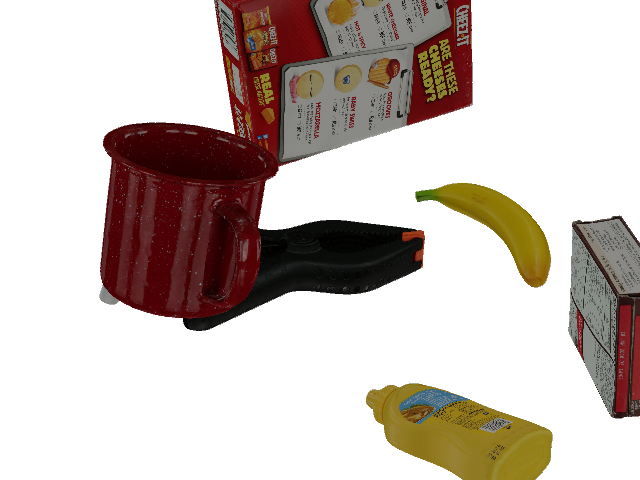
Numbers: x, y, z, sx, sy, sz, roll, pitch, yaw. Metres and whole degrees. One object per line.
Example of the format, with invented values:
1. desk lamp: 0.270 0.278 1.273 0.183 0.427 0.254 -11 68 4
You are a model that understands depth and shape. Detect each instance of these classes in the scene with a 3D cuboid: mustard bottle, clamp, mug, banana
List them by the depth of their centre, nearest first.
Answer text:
1. mug: -0.067 -0.006 0.569 0.093 0.081 0.117 -7 28 -38
2. clamp: -0.024 0.010 0.821 0.209 0.036 0.165 -8 27 -21
3. mustard bottle: 0.119 0.181 1.029 0.096 0.058 0.192 -17 25 -42
4. banana: 0.178 -0.014 1.075 0.069 0.037 0.198 -33 39 -14

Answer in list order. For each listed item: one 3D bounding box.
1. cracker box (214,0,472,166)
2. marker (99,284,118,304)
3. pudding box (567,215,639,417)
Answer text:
1. cracker box: 0.022 -0.170 0.924 0.213 0.164 0.072 -20 40 -15
2. marker: -0.176 0.006 0.961 0.020 0.121 0.020 17 30 -11
3. pudding box: 0.193 0.047 0.693 0.039 0.090 0.113 -5 26 -2
